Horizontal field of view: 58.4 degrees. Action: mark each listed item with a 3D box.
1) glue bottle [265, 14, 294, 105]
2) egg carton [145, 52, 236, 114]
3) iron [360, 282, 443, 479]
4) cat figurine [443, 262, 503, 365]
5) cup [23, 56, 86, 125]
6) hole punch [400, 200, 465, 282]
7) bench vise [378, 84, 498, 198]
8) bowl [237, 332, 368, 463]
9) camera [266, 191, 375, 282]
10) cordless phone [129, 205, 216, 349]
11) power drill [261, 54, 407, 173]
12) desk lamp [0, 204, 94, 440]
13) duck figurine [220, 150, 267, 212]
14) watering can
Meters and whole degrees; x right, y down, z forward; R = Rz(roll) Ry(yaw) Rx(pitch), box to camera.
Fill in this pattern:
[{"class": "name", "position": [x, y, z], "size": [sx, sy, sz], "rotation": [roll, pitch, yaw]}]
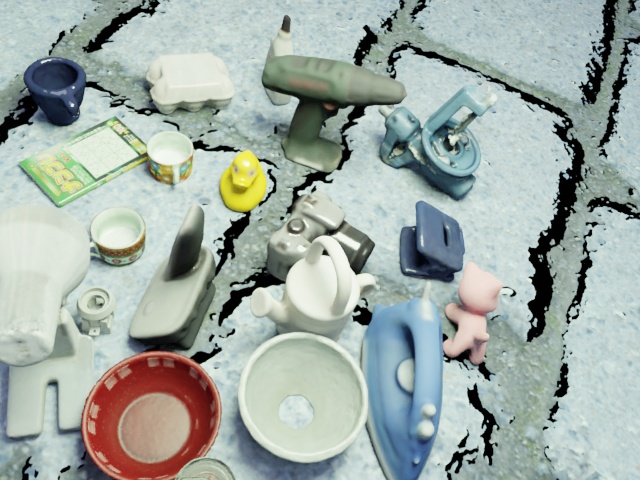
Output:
[{"class": "glue bottle", "position": [-0.071, -0.334, 1.043], "size": [0.037, 0.173, 0.078], "rotation": [-17, 61, -23]}, {"class": "egg carton", "position": [-0.234, -0.283, 1.034], "size": [0.150, 0.069, 0.107], "rotation": [-11, 59, -20]}, {"class": "iron", "position": [0.125, 0.187, 0.751], "size": [0.119, 0.141, 0.258], "rotation": [8, 55, -7]}, {"class": "cat figurine", "position": [0.233, 0.103, 0.849], "size": [0.067, 0.118, 0.128], "rotation": [12, 54, -5]}, {"class": "cup", "position": [-0.419, -0.227, 0.936], "size": [0.092, 0.095, 0.117], "rotation": [-27, 66, -27]}, {"class": "hole punch", "position": [0.188, 0.000, 0.925], "size": [0.101, 0.091, 0.108], "rotation": [9, 55, -7]}, {"class": "bench vise", "position": [0.196, -0.186, 0.975], "size": [0.207, 0.220, 0.121], "rotation": [20, 54, 1]}, {"class": "bowl", "position": [-0.026, 0.209, 0.741], "size": [0.167, 0.075, 0.167], "rotation": [6, 55, -9]}, {"class": "camera", "position": [0.008, 0.003, 0.875], "size": [0.136, 0.101, 0.143], "rotation": [30, 55, 8]}, {"class": "cordless phone", "position": [-0.190, 0.048, 0.745], "size": [0.094, 0.185, 0.147], "rotation": [14, 54, -3]}, {"class": "power drill", "position": [0.011, -0.214, 0.958], "size": [0.229, 0.208, 0.075], "rotation": [19, 54, 0]}, {"class": "desk lamp", "position": [-0.322, 0.095, 0.664], "size": [0.118, 0.213, 0.203], "rotation": [-6, 57, -16]}, {"class": "duck figurine", "position": [-0.122, -0.110, 0.931], "size": [0.077, 0.086, 0.104], "rotation": [12, 54, -5]}, {"class": "watering can", "position": [-0.004, 0.074, 0.765], "size": [0.173, 0.194, 0.100], "rotation": [-35, 69, -30]}]
